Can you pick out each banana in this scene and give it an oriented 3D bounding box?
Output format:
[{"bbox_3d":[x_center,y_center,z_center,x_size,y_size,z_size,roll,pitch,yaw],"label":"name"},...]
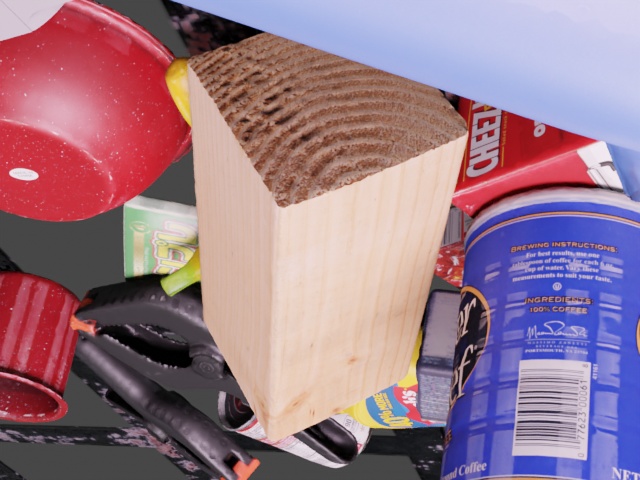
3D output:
[{"bbox_3d":[-0.047,-0.028,0.565,0.069,0.037,0.198,-22,150,-22],"label":"banana"}]

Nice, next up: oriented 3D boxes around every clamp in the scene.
[{"bbox_3d":[-0.120,0.137,0.829,0.171,0.039,0.120,37,166,16],"label":"clamp"},{"bbox_3d":[-0.062,0.065,0.696,0.210,0.036,0.165,19,136,7],"label":"clamp"}]

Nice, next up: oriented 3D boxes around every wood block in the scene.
[{"bbox_3d":[-0.003,0.001,0.518,0.090,0.091,0.206,-23,149,-19],"label":"wood block"}]

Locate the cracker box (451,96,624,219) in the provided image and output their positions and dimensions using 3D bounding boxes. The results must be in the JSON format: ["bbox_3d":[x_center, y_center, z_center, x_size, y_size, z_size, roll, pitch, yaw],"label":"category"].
[{"bbox_3d":[0.190,-0.038,0.472,0.214,0.072,0.164,-20,138,41],"label":"cracker box"}]

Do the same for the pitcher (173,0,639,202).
[{"bbox_3d":[0.043,-0.120,0.331,0.242,0.149,0.145,15,165,-5],"label":"pitcher"}]

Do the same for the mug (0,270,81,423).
[{"bbox_3d":[-0.224,0.078,0.764,0.117,0.081,0.093,-21,139,41],"label":"mug"}]

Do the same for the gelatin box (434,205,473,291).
[{"bbox_3d":[0.109,0.004,0.604,0.073,0.030,0.089,30,144,-33],"label":"gelatin box"}]

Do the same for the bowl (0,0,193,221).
[{"bbox_3d":[-0.143,-0.056,0.542,0.162,0.055,0.162,7,150,4],"label":"bowl"}]

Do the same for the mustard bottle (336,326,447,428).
[{"bbox_3d":[0.076,0.095,0.734,0.192,0.058,0.096,-7,145,21],"label":"mustard bottle"}]

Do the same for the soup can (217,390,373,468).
[{"bbox_3d":[-0.017,0.127,0.810,0.102,0.068,0.069,27,145,-30],"label":"soup can"}]

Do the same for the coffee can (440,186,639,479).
[{"bbox_3d":[0.107,0.063,0.458,0.103,0.140,0.103,8,151,5],"label":"coffee can"}]
